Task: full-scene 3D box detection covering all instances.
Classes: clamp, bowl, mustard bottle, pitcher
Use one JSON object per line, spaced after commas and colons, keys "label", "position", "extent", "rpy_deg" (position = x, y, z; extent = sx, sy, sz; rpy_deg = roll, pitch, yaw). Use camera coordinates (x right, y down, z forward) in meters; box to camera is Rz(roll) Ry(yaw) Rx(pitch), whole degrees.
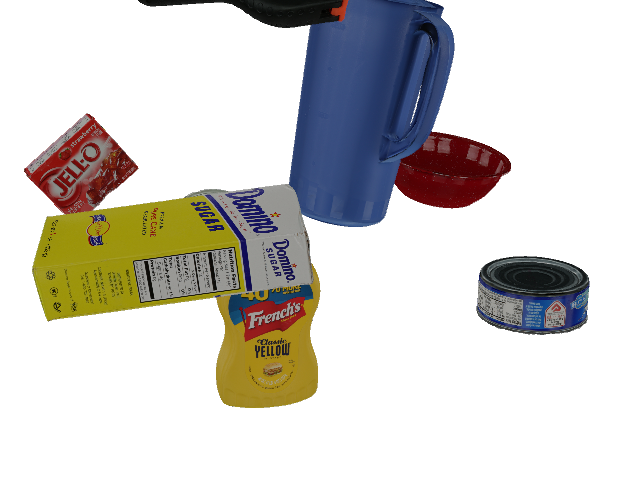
{"label": "clamp", "position": [-0.059, -0.226, 0.875], "extent": [0.171, 0.120, 0.039], "rpy_deg": [12, -25, -5]}
{"label": "bowl", "position": [0.143, -0.081, 1.280], "extent": [0.162, 0.055, 0.162], "rpy_deg": [8, 24, -4]}
{"label": "mustard bottle", "position": [-0.048, 0.060, 0.992], "extent": [0.096, 0.192, 0.058], "rpy_deg": [-3, 23, -12]}
{"label": "pitcher", "position": [0.045, -0.139, 1.103], "extent": [0.145, 0.243, 0.149], "rpy_deg": [11, 17, -2]}

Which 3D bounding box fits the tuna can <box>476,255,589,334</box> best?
{"label": "tuna can", "position": [0.165, 0.041, 0.830], "extent": [0.086, 0.034, 0.086], "rpy_deg": [0, 19, 0]}

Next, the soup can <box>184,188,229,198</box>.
{"label": "soup can", "position": [-0.135, -0.005, 1.322], "extent": [0.068, 0.102, 0.068], "rpy_deg": [0, 26, 0]}

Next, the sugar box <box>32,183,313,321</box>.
{"label": "sugar box", "position": [-0.098, 0.005, 0.719], "extent": [0.176, 0.048, 0.093], "rpy_deg": [-11, 25, -4]}

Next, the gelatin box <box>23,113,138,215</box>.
{"label": "gelatin box", "position": [-0.242, -0.072, 1.083], "extent": [0.073, 0.089, 0.030], "rpy_deg": [50, -7, -31]}
